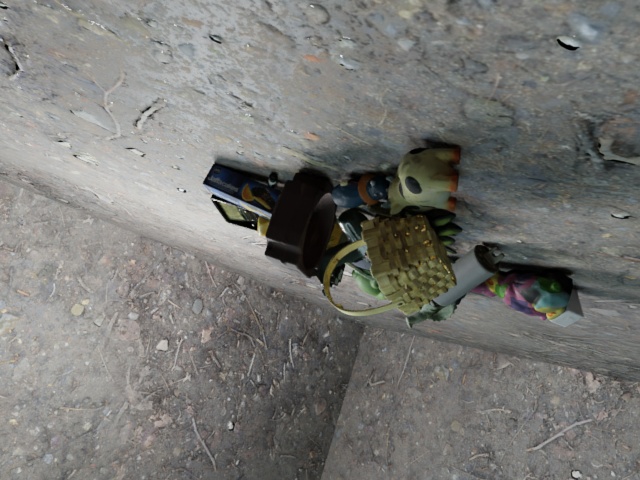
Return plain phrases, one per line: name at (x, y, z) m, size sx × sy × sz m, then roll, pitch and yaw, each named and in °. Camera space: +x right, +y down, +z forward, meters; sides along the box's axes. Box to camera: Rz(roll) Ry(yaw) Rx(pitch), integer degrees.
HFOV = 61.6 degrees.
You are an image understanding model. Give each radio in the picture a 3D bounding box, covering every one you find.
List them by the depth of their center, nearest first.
radio at (-0.199, -0.089, 1.434) m, size 0.131 × 0.073 × 0.229 m, roll 17°, pitch 168°, yaw 5°

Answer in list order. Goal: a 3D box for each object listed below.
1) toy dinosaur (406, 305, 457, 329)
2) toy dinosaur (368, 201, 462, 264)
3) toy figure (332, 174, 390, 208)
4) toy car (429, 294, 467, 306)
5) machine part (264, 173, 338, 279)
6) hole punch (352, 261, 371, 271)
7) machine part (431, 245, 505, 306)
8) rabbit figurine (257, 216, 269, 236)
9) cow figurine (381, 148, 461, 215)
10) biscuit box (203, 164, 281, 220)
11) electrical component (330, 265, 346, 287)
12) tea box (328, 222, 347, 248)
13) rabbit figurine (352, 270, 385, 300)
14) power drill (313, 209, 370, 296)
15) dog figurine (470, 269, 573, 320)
toy dinosaur at (0.353, 0.165, 1.672) m, size 0.192 × 0.131 × 0.404 m, roll -19°, pitch 156°, yaw -8°
toy dinosaur at (0.207, 0.000, 1.190) m, size 0.199 × 0.105 × 0.471 m, roll 11°, pitch 171°, yaw 15°
toy figure at (0.085, -0.096, 1.041) m, size 0.064 × 0.058 × 0.155 m, roll 19°, pitch 165°, yaw -35°
toy car at (0.321, 0.111, 1.432) m, size 0.161 × 0.109 × 0.103 m, roll -5°, pitch -153°, yaw -30°
machine part at (-0.038, -0.029, 1.166) m, size 0.087 × 0.201 × 0.201 m, roll 18°, pitch 169°, yaw 17°
hole punch at (0.141, 0.042, 1.424) m, size 0.116 × 0.092 × 0.142 m, roll 30°, pitch 176°, yaw 43°
machine part at (0.336, 0.086, 1.270) m, size 0.079 × 0.079 × 0.243 m, roll 23°, pitch 137°, yaw -22°
rabbit figurine at (-0.072, -0.029, 1.362) m, size 0.162 × 0.122 × 0.173 m, roll 4°, pitch 141°, yaw -1°
cow figurine at (0.165, -0.090, 0.890) m, size 0.127 × 0.085 × 0.194 m, roll 9°, pitch 169°, yaw 12°
biscuit box at (-0.174, -0.110, 1.266) m, size 0.203 × 0.063 × 0.059 m, roll 24°, pitch 166°, yaw 14°
electrical component at (0.040, 0.081, 1.703) m, size 0.058 × 0.134 × 0.114 m, roll 13°, pitch 165°, yaw 19°
tea box at (-0.003, -0.004, 1.461) m, size 0.170 × 0.098 × 0.068 m, roll 8°, pitch 159°, yaw 33°
rabbit figurine at (0.186, 0.086, 1.651) m, size 0.159 × 0.121 × 0.170 m, roll 29°, pitch 147°, yaw -17°
power drill at (0.079, 0.052, 1.310) m, size 0.231 × 0.207 × 0.086 m, roll 55°, pitch -168°, yaw -24°
dog figurine at (0.467, 0.109, 1.293) m, size 0.219 × 0.108 × 0.191 m, roll 19°, pitch 169°, yaw 8°
